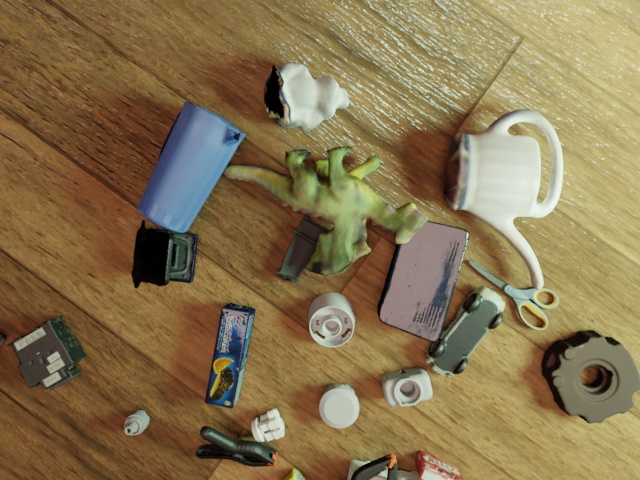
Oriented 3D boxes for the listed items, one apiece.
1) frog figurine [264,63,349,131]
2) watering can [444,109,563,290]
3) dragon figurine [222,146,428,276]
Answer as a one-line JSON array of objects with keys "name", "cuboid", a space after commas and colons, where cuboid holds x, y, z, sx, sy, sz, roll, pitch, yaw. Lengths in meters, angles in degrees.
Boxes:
[{"name": "frog figurine", "cuboid": [-0.028, -0.292, 1.042, 0.160, 0.121, 0.138, -16, 81, -32]}, {"name": "watering can", "cuboid": [0.353, -0.083, 1.002, 0.224, 0.104, 0.348, 5, 90, 5]}, {"name": "dragon figurine", "cuboid": [0.003, -0.051, 1.010, 0.409, 0.122, 0.244, -4, 85, 16]}]
